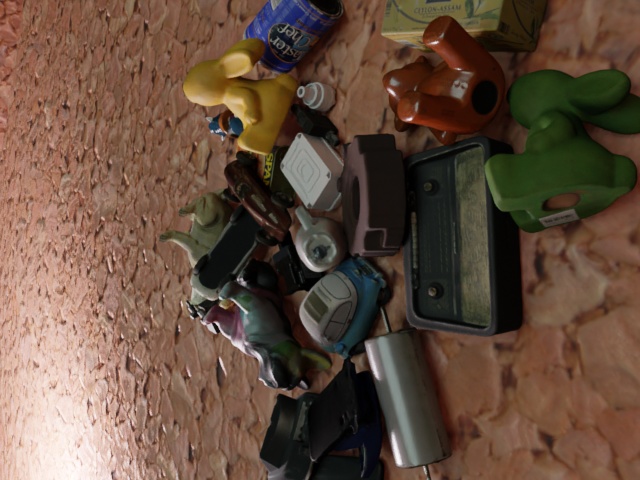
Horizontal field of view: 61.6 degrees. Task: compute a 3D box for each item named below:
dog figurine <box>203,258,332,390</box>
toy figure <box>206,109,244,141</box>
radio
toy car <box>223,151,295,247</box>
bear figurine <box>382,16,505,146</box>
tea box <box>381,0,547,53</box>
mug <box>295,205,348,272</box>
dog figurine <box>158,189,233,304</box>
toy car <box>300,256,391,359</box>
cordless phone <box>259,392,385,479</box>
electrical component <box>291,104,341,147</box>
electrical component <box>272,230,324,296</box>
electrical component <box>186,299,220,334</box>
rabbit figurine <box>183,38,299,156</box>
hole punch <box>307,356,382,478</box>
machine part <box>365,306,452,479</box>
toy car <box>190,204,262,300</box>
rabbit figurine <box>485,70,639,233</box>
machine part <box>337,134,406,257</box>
[{"bbox_3d":[-0.077,0.151,0.911,0.219,0.191,0.108,40,120,0],"label":"dog figurine"},{"bbox_3d":[-0.155,-0.218,1.022,0.155,0.058,0.064,14,122,43],"label":"toy figure"},{"bbox_3d":[0.171,-0.002,0.664,0.131,0.073,0.229,-5,85,46],"label":"radio"},{"bbox_3d":[-0.109,-0.070,0.892,0.202,0.053,0.089,50,122,41],"label":"toy car"},{"bbox_3d":[0.126,-0.189,0.655,0.196,0.132,0.120,38,109,58],"label":"bear figurine"},{"bbox_3d":[0.171,-0.273,0.654,0.170,0.098,0.068,18,103,44],"label":"tea box"},{"bbox_3d":[-0.002,-0.002,0.798,0.081,0.107,0.109,-25,97,2],"label":"mug"},{"bbox_3d":[-0.191,0.017,1.047,0.191,0.121,0.172,45,112,11],"label":"dog figurine"},{"bbox_3d":[0.026,0.102,0.796,0.109,0.103,0.161,47,123,35],"label":"toy car"},{"bbox_3d":[0.013,0.311,0.828,0.184,0.088,0.147,-1,45,20],"label":"cordless phone"},{"bbox_3d":[-0.006,-0.184,0.862,0.021,0.063,0.094,-55,54,30],"label":"electrical component"},{"bbox_3d":[-0.035,0.030,0.883,0.048,0.075,0.119,-34,63,42],"label":"electrical component"},{"bbox_3d":[-0.229,0.151,1.078,0.102,0.045,0.078,12,124,58],"label":"electrical component"},{"bbox_3d":[-0.131,-0.235,0.859,0.122,0.173,0.162,-76,9,-52],"label":"rabbit figurine"},{"bbox_3d":[0.050,0.253,0.756,0.115,0.092,0.142,-56,15,21],"label":"hole punch"},{"bbox_3d":[0.116,0.208,0.717,0.079,0.079,0.243,-29,70,42],"label":"machine part"},{"bbox_3d":[-0.157,0.016,0.975,0.073,0.056,0.201,36,89,3],"label":"toy car"},{"bbox_3d":[0.248,-0.116,0.562,0.159,0.121,0.170,-24,58,40],"label":"rabbit figurine"},{"bbox_3d":[0.067,-0.058,0.732,0.179,0.056,0.179,178,89,-80],"label":"machine part"}]
